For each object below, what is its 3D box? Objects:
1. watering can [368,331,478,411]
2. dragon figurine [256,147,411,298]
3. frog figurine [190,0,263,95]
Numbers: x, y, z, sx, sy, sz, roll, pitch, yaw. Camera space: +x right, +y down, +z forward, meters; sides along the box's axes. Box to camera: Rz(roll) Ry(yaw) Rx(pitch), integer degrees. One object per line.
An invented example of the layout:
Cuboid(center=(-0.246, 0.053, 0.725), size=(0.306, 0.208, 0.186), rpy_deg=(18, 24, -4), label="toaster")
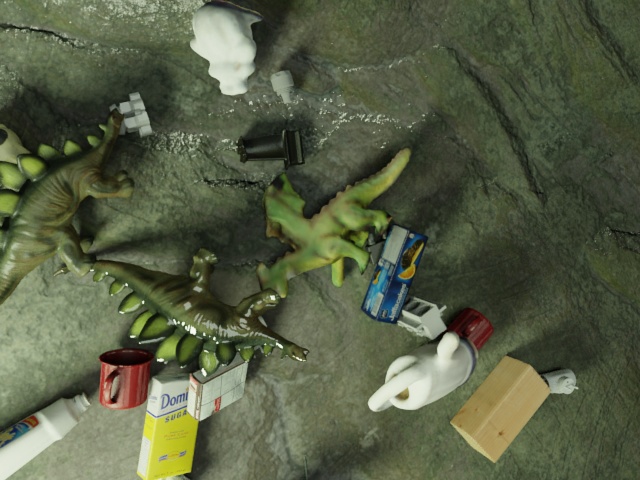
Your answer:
Cuboid(center=(0.227, 0.249, 1.012), size=(0.226, 0.340, 0.106), rpy_deg=(-12, 60, -36), label="watering can")
Cuboid(center=(0.003, -0.052, 1.036), size=(0.242, 0.121, 0.413), rpy_deg=(27, 80, -8), label="dragon figurine")
Cuboid(center=(-0.183, -0.360, 0.972), size=(0.138, 0.123, 0.159), rpy_deg=(13, 96, 15), label="frog figurine")
